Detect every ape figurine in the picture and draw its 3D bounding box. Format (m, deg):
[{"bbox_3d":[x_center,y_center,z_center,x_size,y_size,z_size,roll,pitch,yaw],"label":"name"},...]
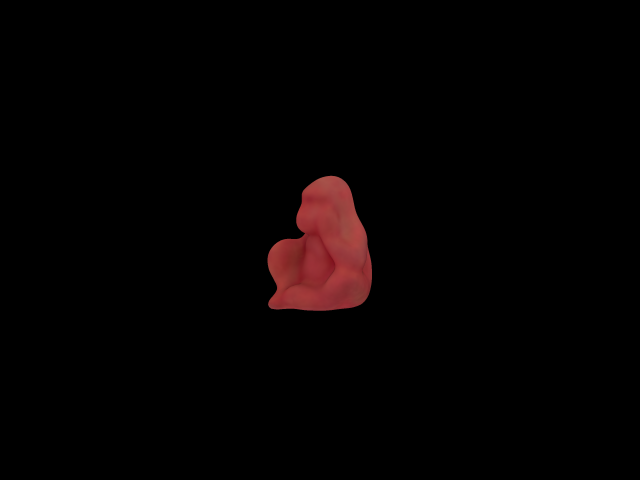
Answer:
[{"bbox_3d":[0.004,0.001,0.400,0.076,0.092,0.077,-3,6,-33],"label":"ape figurine"}]
